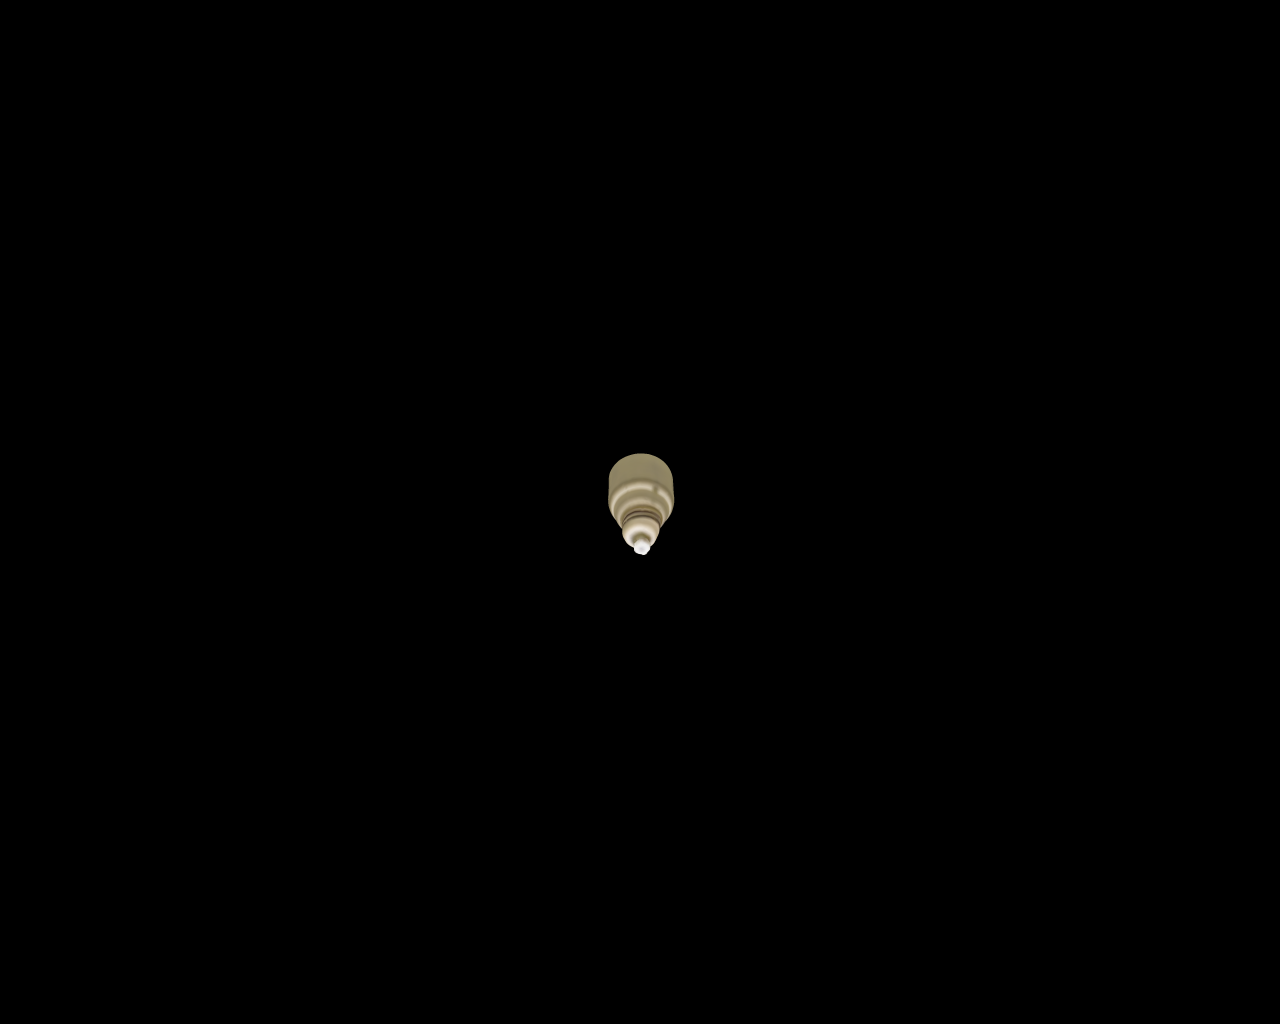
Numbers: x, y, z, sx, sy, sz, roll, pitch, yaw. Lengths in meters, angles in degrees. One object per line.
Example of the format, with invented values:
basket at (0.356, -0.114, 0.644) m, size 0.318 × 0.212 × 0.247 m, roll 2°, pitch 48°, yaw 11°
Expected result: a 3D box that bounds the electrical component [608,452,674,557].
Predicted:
electrical component at (0.001, -0.003, 0.650) m, size 0.040 × 0.040 × 0.078 m, roll 0°, pitch 38°, yaw 0°
